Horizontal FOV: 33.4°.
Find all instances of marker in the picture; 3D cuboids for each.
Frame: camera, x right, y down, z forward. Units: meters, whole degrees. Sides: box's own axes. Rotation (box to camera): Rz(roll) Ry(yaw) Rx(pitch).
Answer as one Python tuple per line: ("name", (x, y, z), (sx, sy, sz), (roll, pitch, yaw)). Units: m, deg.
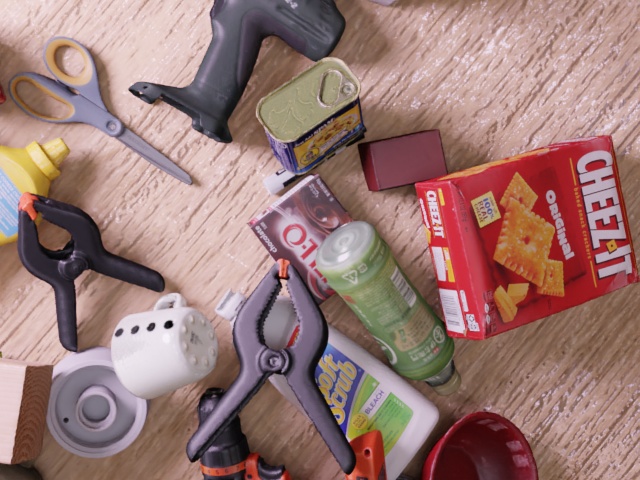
("marker", (-0.004, -0.085, 1.102), (0.121, 0.020, 0.020), (-32, 99, -6))

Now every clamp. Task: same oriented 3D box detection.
("clamp", (-0.051, 0.125, 1.035), (0.164, 0.036, 0.210), (-4, 78, 7))
("clamp", (-0.245, 0.031, 1.041), (0.120, 0.039, 0.171), (-45, 120, -6))

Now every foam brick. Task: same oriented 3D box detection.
("foam brick", (0.085, -0.082, 1.101), (0.078, 0.053, 0.051), (-12, 97, -8))

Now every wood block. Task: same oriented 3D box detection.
("wood block", (-0.366, 0.148, 0.995), (0.206, 0.090, 0.091), (7, 84, 4))

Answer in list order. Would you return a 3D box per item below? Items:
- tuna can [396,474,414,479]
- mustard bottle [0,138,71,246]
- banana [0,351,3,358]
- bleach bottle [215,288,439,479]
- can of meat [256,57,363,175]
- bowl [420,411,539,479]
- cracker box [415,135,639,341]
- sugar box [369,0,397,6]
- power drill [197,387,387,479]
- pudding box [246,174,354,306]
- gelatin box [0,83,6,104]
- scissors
("tuna can", (0.079, 0.293, 1.138), (0.086, 0.034, 0.086), (-1, 95, -10))
("mustard bottle", (-0.323, -0.035, 1.031), (0.191, 0.058, 0.096), (-37, 102, -5))
("banana", (-0.375, 0.196, 1.055), (0.197, 0.037, 0.070), (-38, 78, -7))
("bleach bottle", (-0.004, 0.140, 1.099), (0.250, 0.068, 0.102), (36, 91, -7))
("can of meat", (-0.006, -0.120, 1.059), (0.102, 0.084, 0.057), (-35, 68, -7))
("bowl", (0.156, 0.261, 1.120), (0.161, 0.055, 0.162), (7, 79, -37))
("cracker box", (0.216, -0.006, 1.092), (0.213, 0.072, 0.164), (-16, 98, -25))
("sugar box", (0.049, -0.268, 1.018), (0.093, 0.176, 0.048), (16, 93, -11))
("power drill", (-0.029, 0.233, 1.072), (0.188, 0.057, 0.184), (-4, 105, 16))
("pudding box", (-0.007, 0.001, 1.098), (0.090, 0.039, 0.113), (-38, 100, -5))
("gelatin box", (-0.331, -0.169, 1.012), (0.030, 0.073, 0.089), (-25, 98, -7))
("scissors", (-0.207, -0.134, 1.066), (0.201, 0.016, 0.096), (20, 91, -11))
